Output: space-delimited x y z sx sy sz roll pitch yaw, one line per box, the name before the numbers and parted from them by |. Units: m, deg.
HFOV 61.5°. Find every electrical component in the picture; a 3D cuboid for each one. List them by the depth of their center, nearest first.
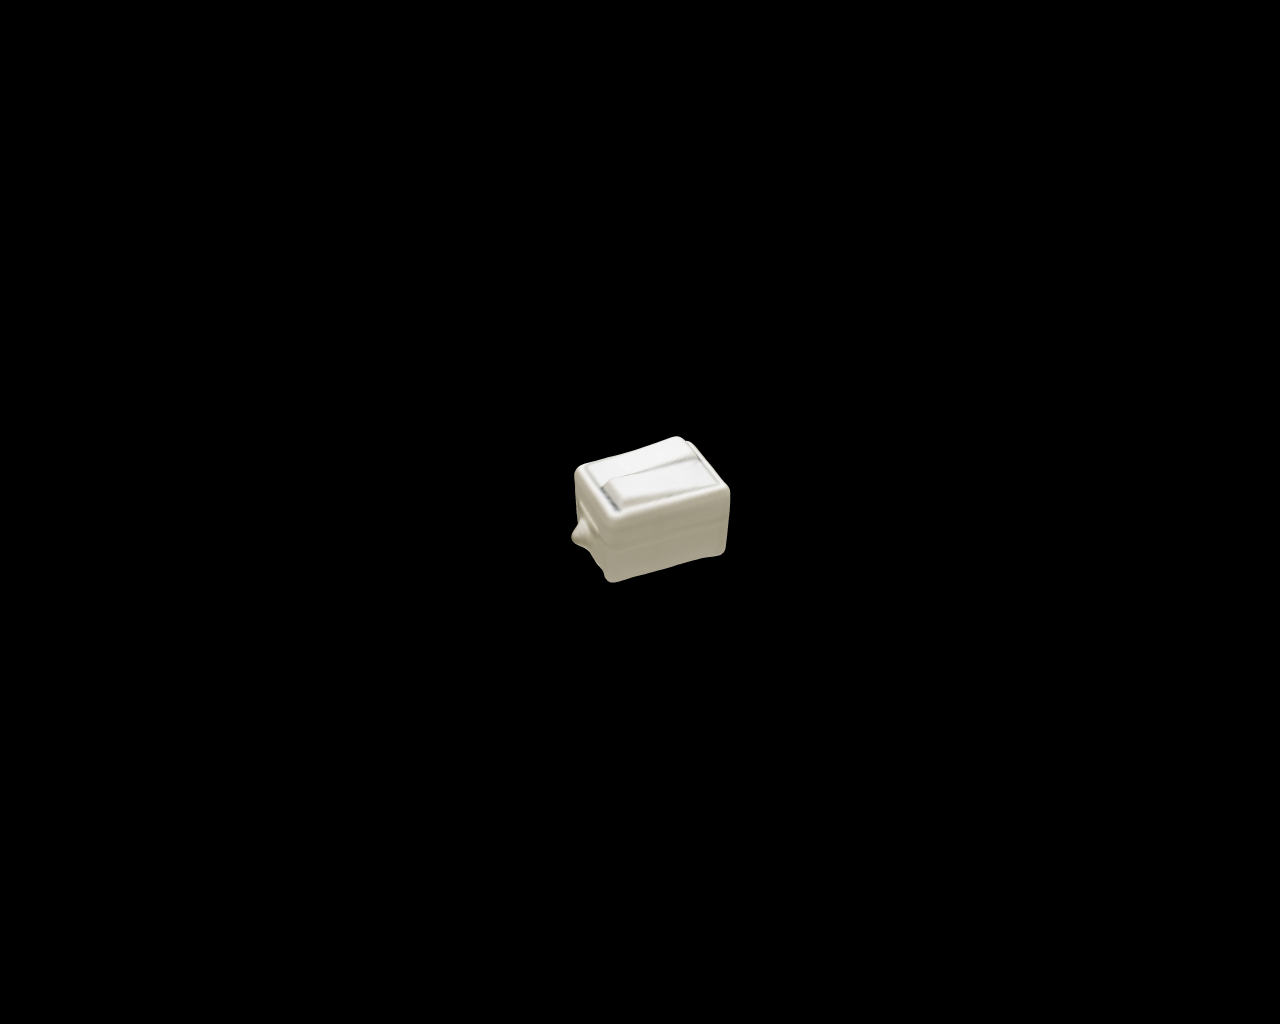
electrical component | 0.001 -0.003 0.650 0.096 0.061 0.062 -14 40 -17
